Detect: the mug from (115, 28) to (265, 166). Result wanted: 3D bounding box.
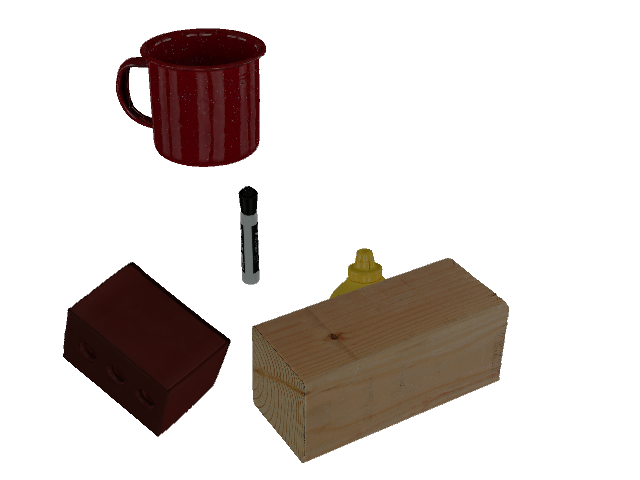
[{"bbox_3d":[-0.099,-0.108,0.807,0.117,0.081,0.093,5,29,9],"label":"mug"}]

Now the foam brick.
[{"bbox_3d":[-0.101,0.062,0.613,0.078,0.053,0.051,36,49,14],"label":"foam brick"}]

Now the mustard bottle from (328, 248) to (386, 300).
[{"bbox_3d":[0.055,0.102,1.283,0.096,0.192,0.058,-2,20,1],"label":"mustard bottle"}]

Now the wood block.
[{"bbox_3d":[0.052,0.099,0.928,0.205,0.090,0.091,-17,37,-26],"label":"wood block"}]

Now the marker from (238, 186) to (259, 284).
[{"bbox_3d":[-0.072,-0.005,1.082,0.020,0.121,0.020,1,41,-1],"label":"marker"}]
